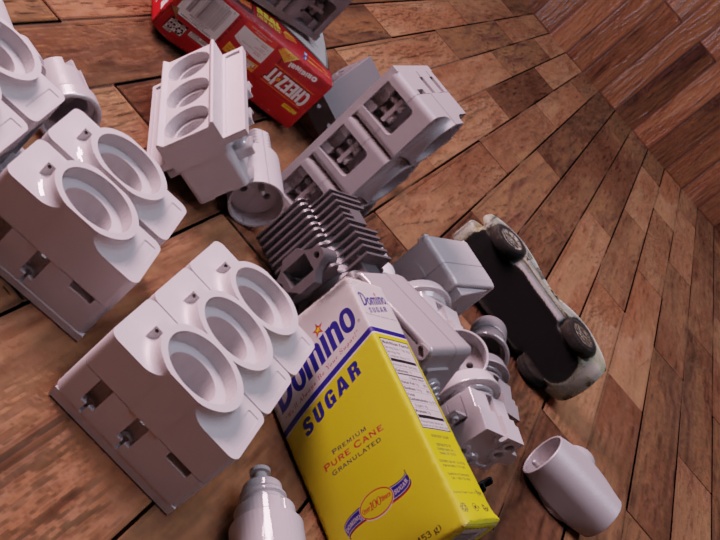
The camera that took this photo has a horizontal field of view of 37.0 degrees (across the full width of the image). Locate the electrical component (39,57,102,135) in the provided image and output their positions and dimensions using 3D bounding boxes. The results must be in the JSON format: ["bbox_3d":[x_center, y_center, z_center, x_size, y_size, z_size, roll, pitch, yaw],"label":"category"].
[{"bbox_3d":[-0.192,-0.111,0.697,0.040,0.040,0.046,24,29,-46],"label":"electrical component"}]

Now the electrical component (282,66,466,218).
[{"bbox_3d":[0.008,-0.095,0.889,0.061,0.150,0.089,51,23,6],"label":"electrical component"}]

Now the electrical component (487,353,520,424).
[{"bbox_3d":[0.101,0.102,0.891,0.066,0.048,0.055,36,34,-29],"label":"electrical component"}]

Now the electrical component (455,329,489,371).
[{"bbox_3d":[0.053,0.076,0.820,0.079,0.077,0.044,11,61,2],"label":"electrical component"}]

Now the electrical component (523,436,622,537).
[{"bbox_3d":[0.182,0.176,0.922,0.077,0.044,0.079,47,23,-6],"label":"electrical component"}]

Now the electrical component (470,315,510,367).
[{"bbox_3d":[0.115,0.066,0.975,0.044,0.044,0.065,47,18,-5],"label":"electrical component"}]

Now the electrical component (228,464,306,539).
[{"bbox_3d":[-0.050,0.138,0.570,0.040,0.040,0.078,33,28,-34],"label":"electrical component"}]

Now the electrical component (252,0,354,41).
[{"bbox_3d":[-0.081,-0.279,0.937,0.150,0.062,0.089,23,33,-46],"label":"electrical component"}]

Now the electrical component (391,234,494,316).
[{"bbox_3d":[0.073,0.013,0.952,0.096,0.062,0.061,6,48,-59],"label":"electrical component"}]

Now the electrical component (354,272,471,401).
[{"bbox_3d":[0.027,0.054,0.726,0.061,0.061,0.096,4,37,-53],"label":"electrical component"}]

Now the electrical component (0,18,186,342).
[{"bbox_3d":[-0.192,-0.064,0.599,0.186,0.060,0.105,44,24,-13],"label":"electrical component"}]

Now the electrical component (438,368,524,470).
[{"bbox_3d":[0.081,0.103,0.757,0.066,0.048,0.055,28,34,-40],"label":"electrical component"}]

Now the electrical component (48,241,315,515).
[{"bbox_3d":[-0.090,0.051,0.604,0.089,0.062,0.150,47,23,-5],"label":"electrical component"}]

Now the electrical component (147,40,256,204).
[{"bbox_3d":[-0.114,-0.109,0.800,0.121,0.079,0.063,-99,164,-51],"label":"electrical component"}]

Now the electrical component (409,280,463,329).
[{"bbox_3d":[0.050,0.046,0.870,0.078,0.058,0.057,30,33,-38],"label":"electrical component"}]

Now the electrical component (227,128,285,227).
[{"bbox_3d":[-0.083,-0.075,0.832,0.043,0.043,0.081,34,28,-33],"label":"electrical component"}]

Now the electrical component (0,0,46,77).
[{"bbox_3d":[-0.227,-0.135,0.664,0.055,0.045,0.045,54,23,10],"label":"electrical component"}]

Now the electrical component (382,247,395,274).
[{"bbox_3d":[0.000,0.000,0.865,0.066,0.048,0.055,28,24,-41],"label":"electrical component"}]
